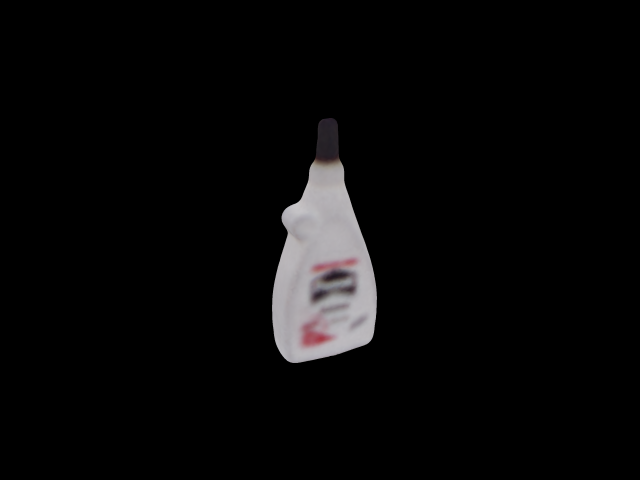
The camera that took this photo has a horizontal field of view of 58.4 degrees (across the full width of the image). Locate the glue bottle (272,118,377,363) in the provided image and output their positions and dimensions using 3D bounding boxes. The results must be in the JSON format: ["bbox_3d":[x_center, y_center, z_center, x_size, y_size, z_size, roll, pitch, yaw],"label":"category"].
[{"bbox_3d":[0.004,0.001,0.400,0.078,0.173,0.037,-12,27,-25],"label":"glue bottle"}]
